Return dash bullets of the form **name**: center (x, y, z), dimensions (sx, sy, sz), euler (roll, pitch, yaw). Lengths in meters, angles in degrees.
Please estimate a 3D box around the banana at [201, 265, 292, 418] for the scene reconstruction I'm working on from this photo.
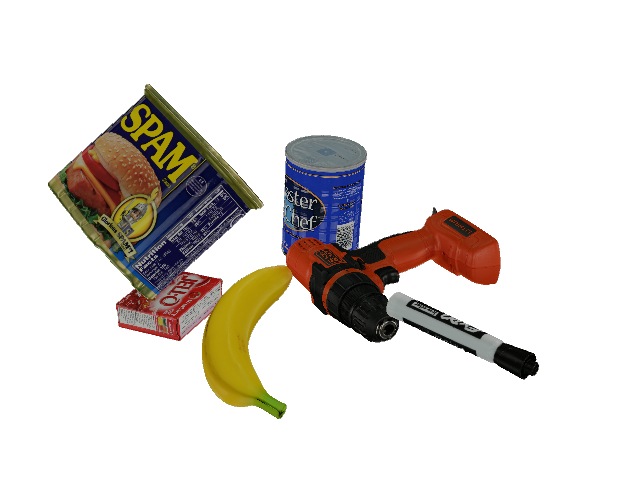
- **banana**: center (-0.061, 0.077, 0.875), dimensions (0.069, 0.037, 0.197), euler (18, 32, -11)

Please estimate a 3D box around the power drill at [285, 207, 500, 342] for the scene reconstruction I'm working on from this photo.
- **power drill**: center (0.080, 0.031, 1.051), dimensions (0.187, 0.057, 0.185), euler (-13, 29, -23)

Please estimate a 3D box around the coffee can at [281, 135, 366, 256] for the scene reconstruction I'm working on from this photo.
- **coffee can**: center (0.003, -0.051, 1.365), dimensions (0.103, 0.140, 0.103), euler (3, 28, -2)

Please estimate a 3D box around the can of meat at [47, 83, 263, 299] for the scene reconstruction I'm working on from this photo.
- **can of meat**: center (-0.097, -0.028, 0.611), dimensions (0.102, 0.084, 0.057), euler (45, -3, 38)

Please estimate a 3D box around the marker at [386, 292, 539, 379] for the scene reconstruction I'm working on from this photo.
- **marker**: center (0.097, 0.065, 0.737), dimensions (0.121, 0.020, 0.020), euler (24, 15, 37)

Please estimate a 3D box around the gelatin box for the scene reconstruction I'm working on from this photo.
- **gelatin box**: center (-0.150, 0.062, 1.072), dimensions (0.073, 0.030, 0.089), euler (11, 29, 24)
